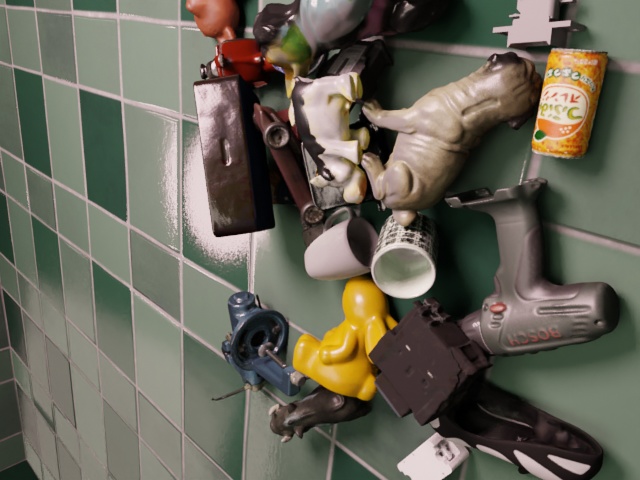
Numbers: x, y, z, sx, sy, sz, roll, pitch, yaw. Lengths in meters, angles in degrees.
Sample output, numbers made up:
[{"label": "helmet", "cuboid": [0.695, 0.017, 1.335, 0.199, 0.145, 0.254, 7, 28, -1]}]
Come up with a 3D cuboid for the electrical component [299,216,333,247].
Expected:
[{"label": "electrical component", "cuboid": [-0.002, -0.003, 0.879, 0.063, 0.021, 0.094, -25, 85, 47]}]

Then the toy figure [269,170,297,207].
[{"label": "toy figure", "cuboid": [-0.091, -0.095, 0.921, 0.155, 0.058, 0.064, 28, 159, 35]}]

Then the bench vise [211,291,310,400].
[{"label": "bench vise", "cuboid": [-0.104, 0.216, 0.978, 0.241, 0.129, 0.223, 26, 119, 46]}]

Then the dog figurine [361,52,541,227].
[{"label": "dog figurine", "cuboid": [0.156, -0.108, 0.616, 0.191, 0.121, 0.172, -3, 100, 45]}]

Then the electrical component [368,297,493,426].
[{"label": "electrical component", "cuboid": [0.127, 0.156, 0.665, 0.115, 0.058, 0.134, 51, 123, 32]}]

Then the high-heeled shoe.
[{"label": "high-heeled shoe", "cuboid": [0.214, 0.207, 0.663, 0.249, 0.086, 0.145, 40, 145, 11]}]

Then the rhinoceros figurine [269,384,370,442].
[{"label": "rhinoceros figurine", "cuboid": [-0.006, 0.291, 0.907, 0.190, 0.112, 0.073, -30, 82, 38]}]

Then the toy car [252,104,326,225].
[{"label": "toy car", "cuboid": [-0.042, -0.112, 0.794, 0.089, 0.053, 0.201, -118, 3, -56]}]

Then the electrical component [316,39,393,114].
[{"label": "electrical component", "cuboid": [0.036, -0.211, 0.717, 0.075, 0.047, 0.119, 26, 76, 40]}]

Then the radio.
[{"label": "radio", "cuboid": [-0.126, -0.121, 0.821, 0.073, 0.131, 0.229, -6, 89, 7]}]

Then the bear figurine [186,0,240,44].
[{"label": "bear figurine", "cuboid": [-0.180, -0.419, 0.865, 0.120, 0.132, 0.195, 47, 125, 35]}]

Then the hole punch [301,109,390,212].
[{"label": "hole punch", "cuboid": [0.047, -0.105, 0.767, 0.116, 0.092, 0.142, -9, 93, 19]}]

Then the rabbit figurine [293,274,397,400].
[{"label": "rabbit figurine", "cuboid": [0.054, 0.140, 0.801, 0.163, 0.122, 0.173, 25, 100, 47]}]

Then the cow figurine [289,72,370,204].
[{"label": "cow figurine", "cuboid": [0.011, -0.124, 0.681, 0.098, 0.068, 0.167, 0, 115, 17]}]

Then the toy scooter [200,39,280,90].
[{"label": "toy scooter", "cuboid": [-0.130, -0.274, 0.848, 0.184, 0.135, 0.075, 4, 106, 46]}]

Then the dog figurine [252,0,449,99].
[{"label": "dog figurine", "cuboid": [0.027, -0.267, 0.664, 0.219, 0.191, 0.108, -42, 46, 48]}]

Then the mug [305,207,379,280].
[{"label": "mug", "cuboid": [0.025, 0.010, 0.805, 0.107, 0.080, 0.109, -28, 65, 36]}]

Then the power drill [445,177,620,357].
[{"label": "power drill", "cuboid": [0.211, 0.038, 0.634, 0.232, 0.086, 0.207, -12, 88, 47]}]
